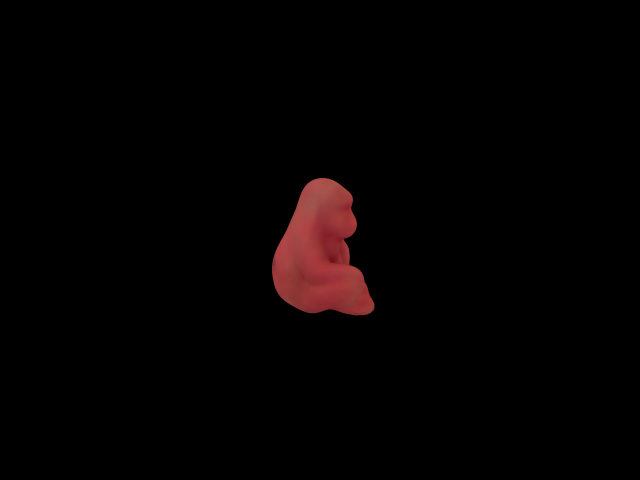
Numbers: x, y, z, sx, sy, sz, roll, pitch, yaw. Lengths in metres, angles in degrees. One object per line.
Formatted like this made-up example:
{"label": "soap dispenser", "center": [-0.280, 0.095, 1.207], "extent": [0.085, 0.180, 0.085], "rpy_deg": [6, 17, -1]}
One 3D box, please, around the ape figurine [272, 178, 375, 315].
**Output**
{"label": "ape figurine", "center": [0.004, 0.001, 0.400], "extent": [0.076, 0.092, 0.078], "rpy_deg": [6, 32, 10]}
